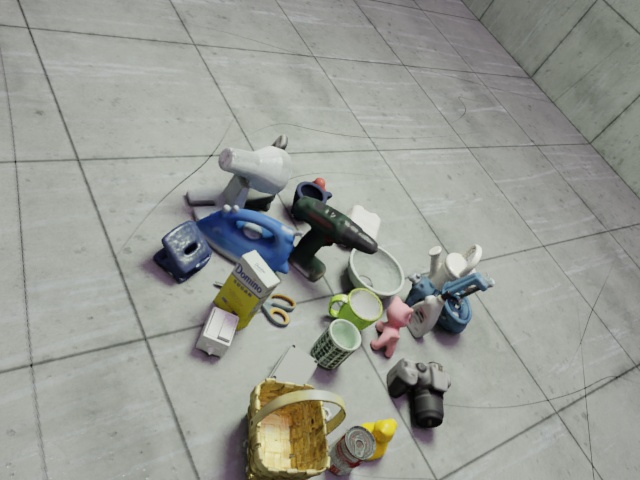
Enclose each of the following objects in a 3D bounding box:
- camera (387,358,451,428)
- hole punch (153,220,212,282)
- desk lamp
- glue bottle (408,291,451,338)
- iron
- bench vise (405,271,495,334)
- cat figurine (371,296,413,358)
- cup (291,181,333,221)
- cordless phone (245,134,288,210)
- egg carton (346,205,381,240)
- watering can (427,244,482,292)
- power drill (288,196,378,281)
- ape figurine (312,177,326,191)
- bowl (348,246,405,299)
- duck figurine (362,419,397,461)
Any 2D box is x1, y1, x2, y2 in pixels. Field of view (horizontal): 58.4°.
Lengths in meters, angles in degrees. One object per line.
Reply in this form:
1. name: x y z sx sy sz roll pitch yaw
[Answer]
1. camera: 0.243 0.358 1.342 0.143 0.100 0.137 20 44 -16
2. hole punch: -0.301 0.024 1.294 0.101 0.091 0.109 40 42 5
3. desk lamp: -0.197 -0.145 1.422 0.204 0.213 0.117 -6 56 -36
4. glue bottle: 0.283 0.180 1.474 0.037 0.173 0.078 -8 58 -38
5. iron: -0.171 -0.022 1.383 0.259 0.141 0.118 24 43 -13
6. bench vise: 0.339 0.145 1.506 0.208 0.219 0.121 20 44 -16
7. cat figurine: 0.188 0.210 1.426 0.067 0.117 0.128 27 43 -9
8. cup: -0.029 -0.101 1.581 0.118 0.095 0.091 -7 57 -37
9. cordless phone: -0.139 -0.183 1.516 0.094 0.185 0.147 15 46 -21
10. egg carton: 0.113 -0.031 1.630 0.107 0.069 0.150 28 43 -9
11. watering can: 0.381 0.083 1.610 0.173 0.194 0.101 16 46 -21
12. power drill: 0.013 0.005 1.428 0.229 0.208 0.076 40 42 5
13. ape figurine: -0.011 -0.141 1.631 0.078 0.092 0.076 16 46 -21
14. bowl: 0.137 0.096 1.527 0.168 0.074 0.167 18 45 -19
15. duck figurine: 0.123 0.417 1.221 0.105 0.086 0.077 -21 66 -43
